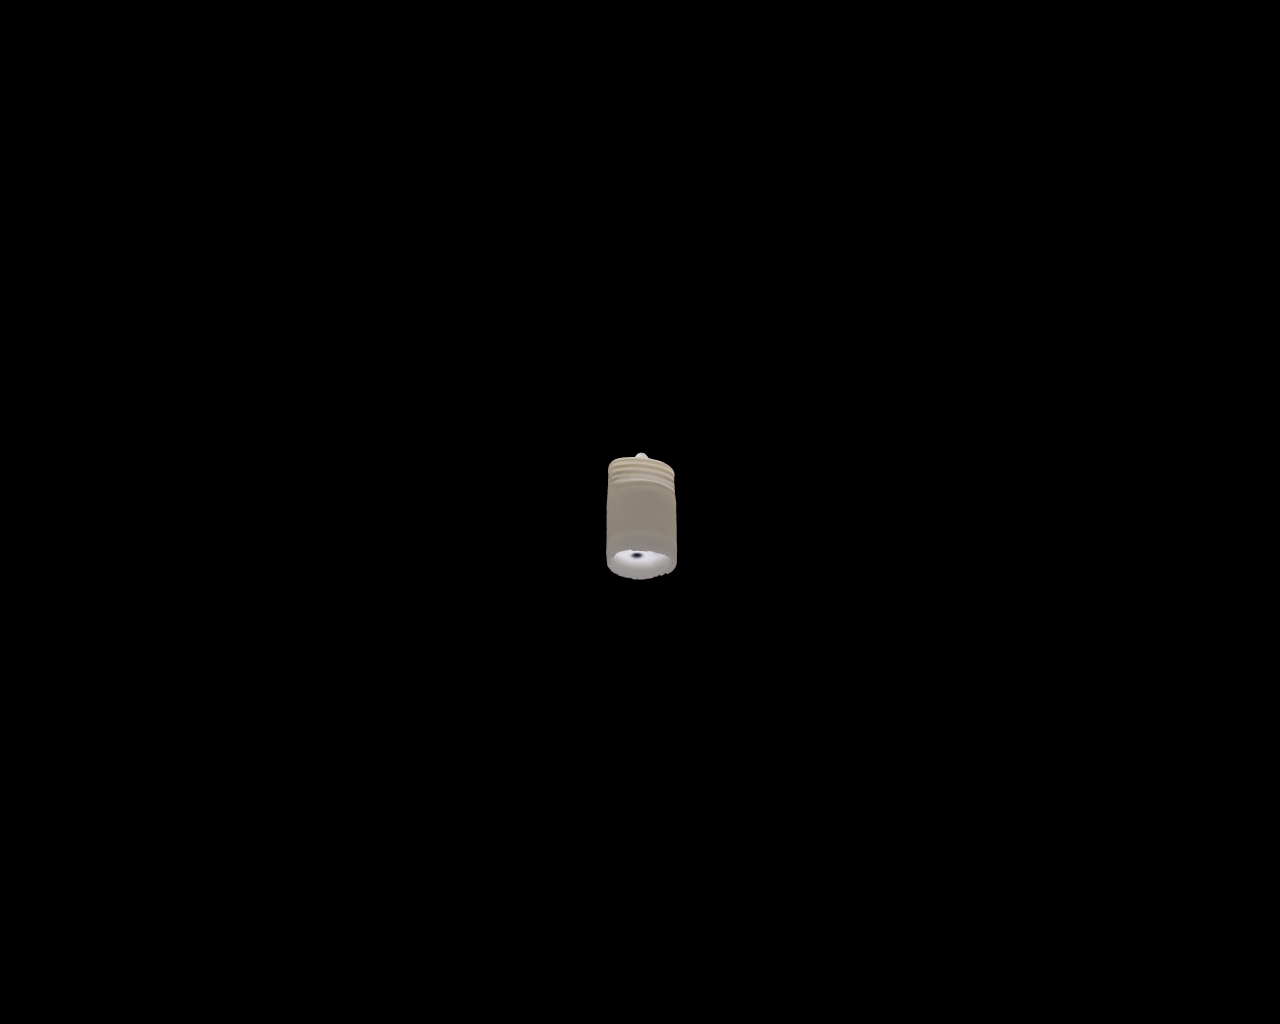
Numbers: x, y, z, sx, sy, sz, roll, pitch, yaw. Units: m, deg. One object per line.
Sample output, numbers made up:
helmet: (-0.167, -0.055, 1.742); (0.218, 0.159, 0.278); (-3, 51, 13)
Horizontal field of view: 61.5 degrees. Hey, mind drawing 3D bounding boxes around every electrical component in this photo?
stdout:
electrical component: (0.001, -0.003, 0.650); (0.043, 0.081, 0.043); (0, -29, 0)
